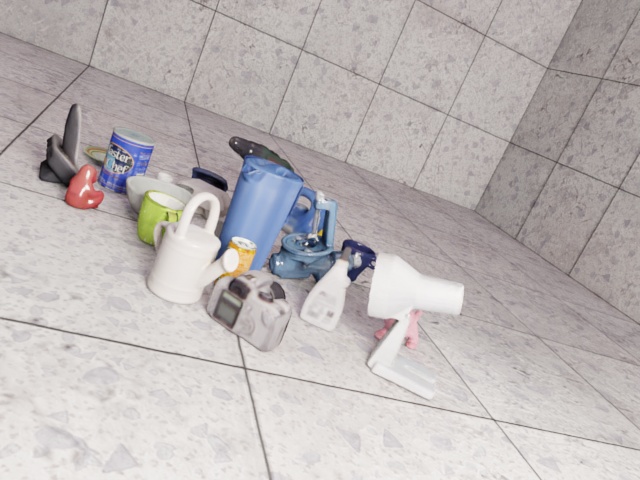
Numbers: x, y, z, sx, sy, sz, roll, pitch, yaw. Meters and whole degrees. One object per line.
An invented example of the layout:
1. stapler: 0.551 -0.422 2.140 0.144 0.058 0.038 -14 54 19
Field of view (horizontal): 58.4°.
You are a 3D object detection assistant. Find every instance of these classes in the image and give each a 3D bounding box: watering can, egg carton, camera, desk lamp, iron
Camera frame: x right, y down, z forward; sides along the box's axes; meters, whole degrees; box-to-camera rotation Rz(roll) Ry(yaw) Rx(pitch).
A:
1. watering can: -0.219 0.010 1.005 0.173 0.194 0.101 24 16 1
2. egg carton: -0.308 -0.108 1.494 0.150 0.069 0.107 26 16 9
3. camera: -0.102 0.110 1.018 0.142 0.101 0.137 30 17 22
4. desk lamp: 0.162 0.149 1.064 0.203 0.213 0.118 25 16 6
5. iron: -0.063 -0.099 1.685 0.119 0.141 0.257 6 24 -48

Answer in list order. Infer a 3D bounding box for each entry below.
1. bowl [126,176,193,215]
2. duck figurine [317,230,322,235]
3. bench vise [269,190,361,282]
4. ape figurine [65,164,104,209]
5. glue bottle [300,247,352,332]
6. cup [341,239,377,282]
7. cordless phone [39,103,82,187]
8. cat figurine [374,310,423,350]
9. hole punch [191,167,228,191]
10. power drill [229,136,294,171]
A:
1. bowl: -0.368 -0.081 1.308 0.167 0.075 0.167 22 16 -6
2. duck figurine: 0.005 0.010 1.530 0.077 0.086 0.105 25 16 5
3. bench vise: 0.006 -0.001 1.318 0.208 0.220 0.121 9 21 -41
4. ape figurine: -0.494 -0.115 1.205 0.077 0.092 0.076 29 17 19
5. glue bottle: 0.025 0.091 1.130 0.078 0.173 0.037 25 16 3
6. cup: 0.096 0.065 1.466 0.117 0.095 0.092 31 17 25
7. cordless phone: -0.562 -0.224 1.290 0.094 0.185 0.147 13 19 -34
8. cat figurine: 0.174 0.167 1.200 0.128 0.118 0.067 5 24 -48
9. hole punch: -0.315 -0.159 1.612 0.109 0.091 0.101 23 16 -4
10. power drill: -0.187 -0.172 1.620 0.230 0.208 0.075 9 21 -42
